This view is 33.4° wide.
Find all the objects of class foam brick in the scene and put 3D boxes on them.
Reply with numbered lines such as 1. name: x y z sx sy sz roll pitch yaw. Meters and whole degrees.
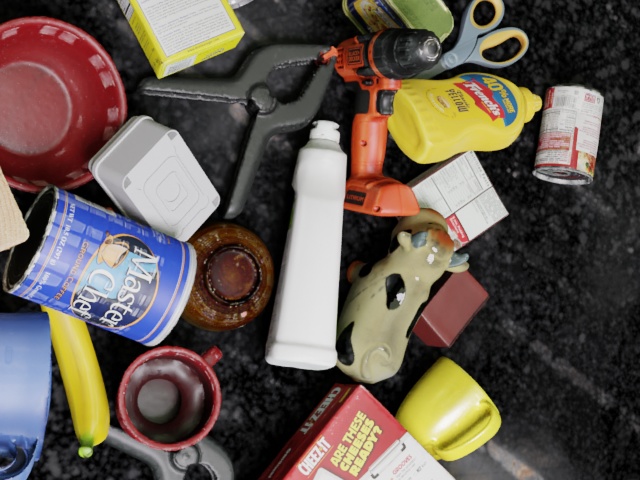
1. foam brick: 0.134 0.071 1.158 0.051 0.053 0.078 46 70 -14

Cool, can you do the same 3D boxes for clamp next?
1. clamp: -0.062 -0.130 1.096 0.209 0.036 0.164 -29 96 -20
2. clamp: -0.131 0.201 1.046 0.120 0.039 0.171 -42 100 -15

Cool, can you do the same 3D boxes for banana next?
1. banana: -0.228 0.108 0.993 0.037 0.070 0.198 -16 73 -12

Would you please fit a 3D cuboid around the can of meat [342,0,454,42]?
1. can of meat: 0.084 -0.242 1.140 0.102 0.084 0.057 48 71 -13

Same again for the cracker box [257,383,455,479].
1. cracker box: 0.049 0.273 1.061 0.213 0.072 0.164 45 70 -13

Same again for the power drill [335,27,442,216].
1. power drill: 0.068 -0.120 1.082 0.057 0.185 0.188 0 96 -22

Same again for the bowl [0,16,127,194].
1. bowl: -0.265 -0.124 0.993 0.161 0.055 0.162 -2 93 -33

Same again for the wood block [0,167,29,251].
1. wood block: -0.314 -0.019 0.893 0.090 0.206 0.090 -24 96 -22

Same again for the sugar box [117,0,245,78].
1. sugar box: -0.157 -0.258 1.051 0.093 0.048 0.176 -26 85 -22

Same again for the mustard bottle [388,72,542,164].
1. mustard bottle: 0.167 -0.140 1.170 0.191 0.058 0.096 -12 57 -30

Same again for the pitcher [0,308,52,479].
1. pitcher: -0.352 0.130 0.906 0.242 0.149 0.145 4 92 -19

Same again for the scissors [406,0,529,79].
1. scissors: 0.146 -0.222 1.202 0.201 0.016 0.096 -14 90 -23

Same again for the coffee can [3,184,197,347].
1. coffee can: -0.196 0.024 0.954 0.140 0.103 0.103 25 77 -26

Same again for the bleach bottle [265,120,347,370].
1. bleach bottle: -0.007 0.001 1.073 0.068 0.103 0.251 8 80 -7

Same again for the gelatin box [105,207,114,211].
1. gelatin box: -0.205 0.023 1.032 0.073 0.030 0.089 -44 103 -18

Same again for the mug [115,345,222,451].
1. mug: -0.137 0.141 0.993 0.093 0.082 0.117 45 69 -4

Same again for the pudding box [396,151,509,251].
1. pudding box: 0.141 -0.037 1.175 0.113 0.039 0.090 -33 97 -24

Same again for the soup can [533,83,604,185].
1. soup can: 0.285 -0.121 1.225 0.068 0.069 0.102 13 81 -21
